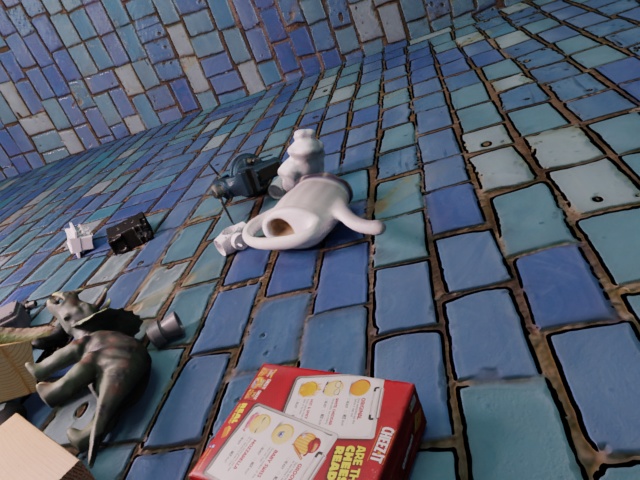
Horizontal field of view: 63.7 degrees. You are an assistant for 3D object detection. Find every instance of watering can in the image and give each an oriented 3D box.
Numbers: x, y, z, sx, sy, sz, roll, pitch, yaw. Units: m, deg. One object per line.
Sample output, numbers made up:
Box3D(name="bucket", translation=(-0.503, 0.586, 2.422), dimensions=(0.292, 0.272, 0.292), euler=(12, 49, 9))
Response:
Box3D(name="watering can", translation=(0.003, -0.052, 1.037), dimensions=(0.346, 0.102, 0.229), euler=(-5, 31, 32))

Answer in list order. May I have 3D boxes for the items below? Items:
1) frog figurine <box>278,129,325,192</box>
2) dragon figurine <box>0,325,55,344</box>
Box3D(name="frog figurine", translation=(-0.045, -0.193, 1.272), dimensions=(0.138, 0.157, 0.124), euler=(-31, 26, -18))
Box3D(name="dragon figurine", translation=(-0.770, 0.187, 1.039), dimensions=(0.411, 0.239, 0.124), euler=(-27, 21, -5))
